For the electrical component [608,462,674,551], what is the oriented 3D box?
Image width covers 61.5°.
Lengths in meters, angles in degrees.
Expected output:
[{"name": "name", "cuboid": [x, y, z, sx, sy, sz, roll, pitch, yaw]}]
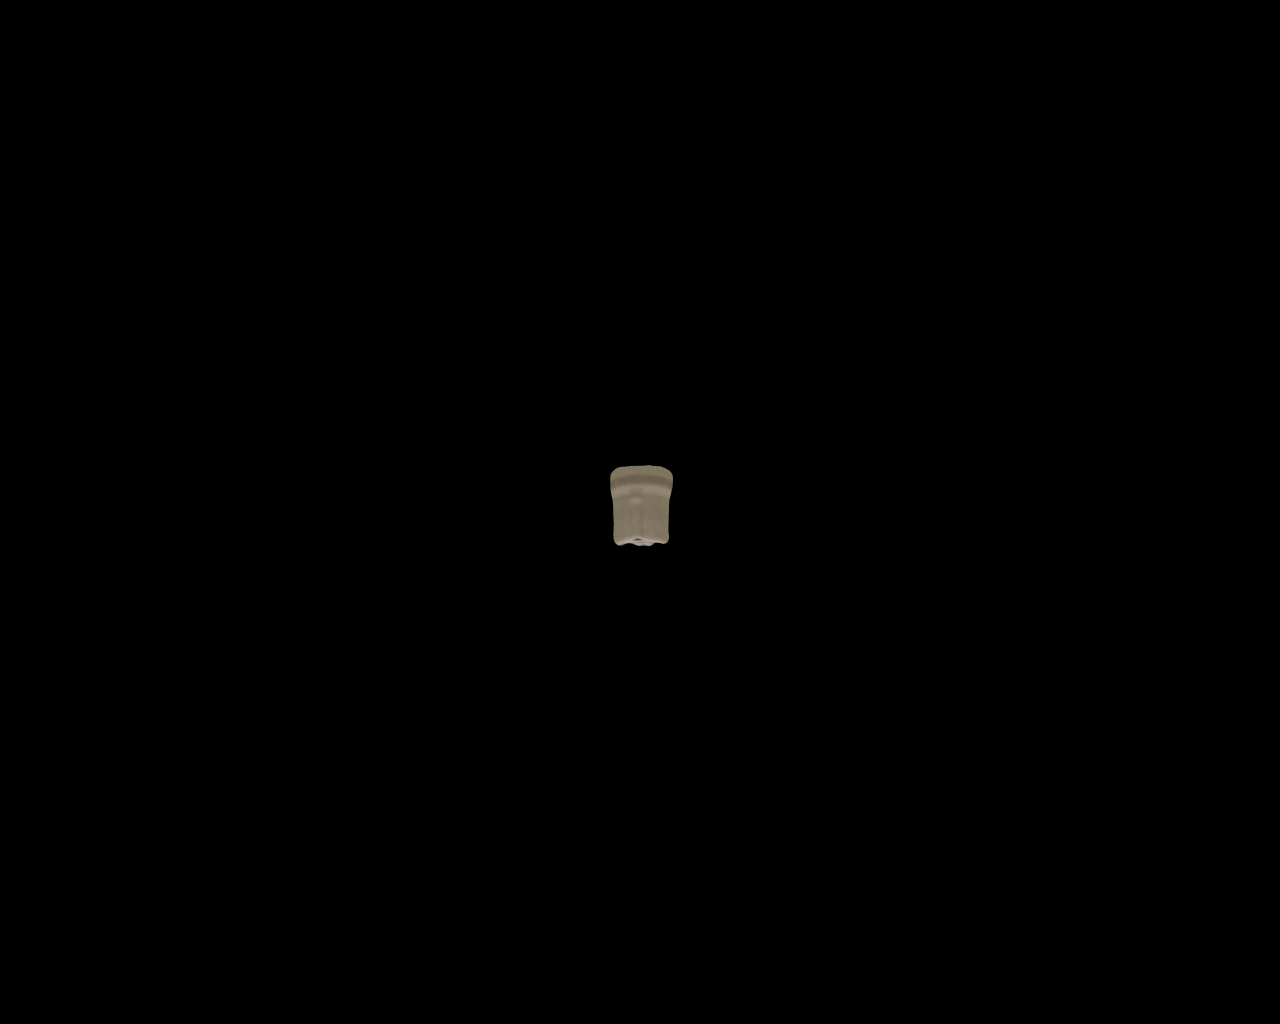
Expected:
[{"name": "electrical component", "cuboid": [0.001, -0.003, 0.650, 0.040, 0.046, 0.040, 0, -15, 0]}]
